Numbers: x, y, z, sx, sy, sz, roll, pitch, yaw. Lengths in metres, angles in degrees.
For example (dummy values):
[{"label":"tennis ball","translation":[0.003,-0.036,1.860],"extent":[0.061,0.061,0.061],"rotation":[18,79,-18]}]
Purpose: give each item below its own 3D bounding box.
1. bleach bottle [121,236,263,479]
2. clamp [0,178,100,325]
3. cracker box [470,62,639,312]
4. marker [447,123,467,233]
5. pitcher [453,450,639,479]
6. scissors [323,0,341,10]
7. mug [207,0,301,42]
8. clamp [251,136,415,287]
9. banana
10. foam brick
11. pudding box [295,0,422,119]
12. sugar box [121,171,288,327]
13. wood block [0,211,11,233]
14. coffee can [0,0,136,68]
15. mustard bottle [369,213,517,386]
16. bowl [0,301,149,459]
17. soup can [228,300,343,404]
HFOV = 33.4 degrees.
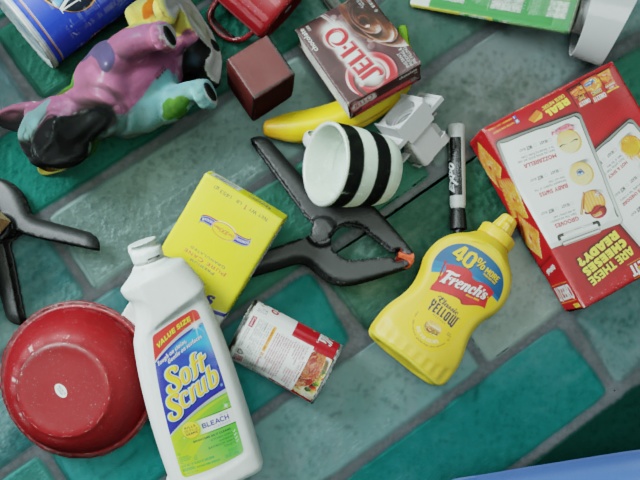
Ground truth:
[{"label":"bleach bottle","translation":[-0.138,0.120,1.034],"extent":[0.102,0.068,0.251],"rotation":[-20,103,-8]},{"label":"clamp","translation":[-0.311,-0.012,1.095],"extent":[0.120,0.039,0.171],"rotation":[-36,85,-10]},{"label":"cracker box","translation":[0.284,-0.055,1.132],"extent":[0.164,0.072,0.214],"rotation":[-28,85,-7]},{"label":"marker","translation":[0.148,-0.065,1.149],"extent":[0.020,0.020,0.121],"rotation":[1,81,-4]},{"label":"pitcher","translation":[0.250,0.289,1.055],"extent":[0.243,0.145,0.149],"rotation":[-6,69,-2]},{"label":"scissors","translation":[0.003,-0.307,1.178],"extent":[0.202,0.016,0.096],"rotation":[41,80,2]},{"label":"mug","translation":[-0.072,-0.261,1.135],"extent":[0.081,0.093,0.117],"rotation":[42,111,-3]},{"label":"clamp","translation":[-0.007,0.001,1.118],"extent":[0.210,0.036,0.164],"rotation":[23,82,3]},{"label":"banana","translation":[0.035,-0.151,1.148],"extent":[0.197,0.037,0.070],"rotation":[-36,66,-10]},{"label":"foam brick","translation":[-0.062,-0.169,1.120],"extent":[0.053,0.078,0.051],"rotation":[-34,84,-10]},{"label":"pudding box","translation":[0.040,-0.195,1.124],"extent":[0.090,0.039,0.113],"rotation":[-30,66,-7]},{"label":"sugar box","translation":[-0.117,0.028,1.074],"extent":[0.093,0.048,0.176],"rotation":[31,98,1]},{"label":"wood block","translation":[-0.414,0.025,1.037],"extent":[0.090,0.091,0.206],"rotation":[42,90,8]},{"label":"coffee can","translation":[-0.254,-0.261,1.107],"extent":[0.140,0.103,0.103],"rotation":[-40,86,-9]},{"label":"mustard bottle","translation":[0.143,0.051,1.111],"extent":[0.096,0.058,0.191],"rotation":[38,80,0]},{"label":"bowl","translation":[-0.245,0.143,1.049],"extent":[0.162,0.055,0.162],"rotation":[0,94,4]},{"label":"soup can","translation":[-0.037,0.113,1.083],"extent":[0.102,0.068,0.068],"rotation":[28,80,1]}]
